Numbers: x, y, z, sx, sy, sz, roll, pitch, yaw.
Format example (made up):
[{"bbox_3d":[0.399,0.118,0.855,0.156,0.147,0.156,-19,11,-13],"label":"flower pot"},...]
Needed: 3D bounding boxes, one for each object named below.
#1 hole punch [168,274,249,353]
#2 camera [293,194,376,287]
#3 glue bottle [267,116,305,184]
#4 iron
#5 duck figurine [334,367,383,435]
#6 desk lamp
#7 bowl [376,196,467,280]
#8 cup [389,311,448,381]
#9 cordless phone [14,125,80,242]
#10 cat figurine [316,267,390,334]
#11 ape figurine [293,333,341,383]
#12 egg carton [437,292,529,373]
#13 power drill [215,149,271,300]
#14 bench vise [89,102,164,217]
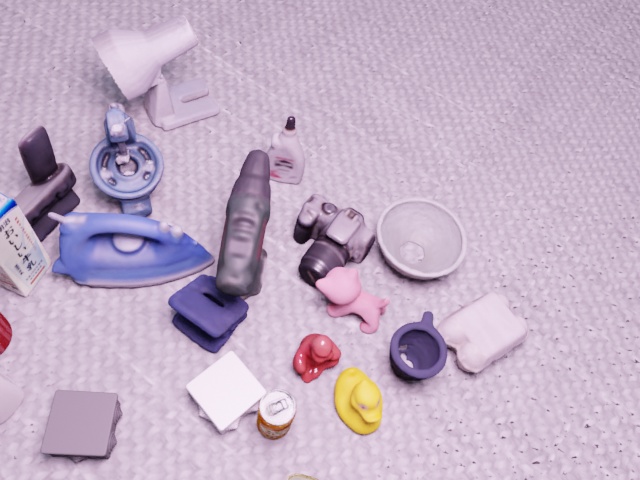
[{"bbox_3d":[-0.179,0.108,0.924,0.108,0.091,0.101,33,61,10],"label":"hole punch"},{"bbox_3d":[0.009,0.004,1.007,0.143,0.101,0.137,32,61,10],"label":"camera"},{"bbox_3d":[-0.061,-0.168,1.052,0.078,0.173,0.037,7,60,-5],"label":"glue bottle"},{"bbox_3d":[-0.305,-0.002,0.936,0.258,0.141,0.118,1,60,-8],"label":"iron"},{"bbox_3d":[0.065,0.243,0.889,0.078,0.086,0.104,-14,64,-16],"label":"duck figurine"},{"bbox_3d":[-0.302,-0.314,1.072,0.203,0.213,0.117,-24,67,-20],"label":"desk lamp"},{"bbox_3d":[0.179,0.008,1.047,0.167,0.075,0.167,4,60,-7],"label":"bowl"},{"bbox_3d":[0.153,0.180,0.934,0.091,0.095,0.118,20,60,3],"label":"cup"},{"bbox_3d":[-0.479,-0.096,0.937,0.094,0.185,0.148,25,60,6],"label":"cordless phone"},{"bbox_3d":[0.056,0.090,0.956,0.127,0.118,0.067,22,60,4],"label":"cat figurine"},{"bbox_3d":[-0.003,0.179,0.911,0.078,0.092,0.076,4,60,-6],"label":"ape figurine"},{"bbox_3d":[0.279,0.156,0.983,0.150,0.069,0.107,-27,68,-22],"label":"egg carton"},{"bbox_3d":[-0.121,-0.002,0.927,0.075,0.208,0.229,8,60,-4],"label":"power drill"},{"bbox_3d":[-0.349,-0.164,0.976,0.122,0.220,0.207,-30,69,-23],"label":"bench vise"}]
